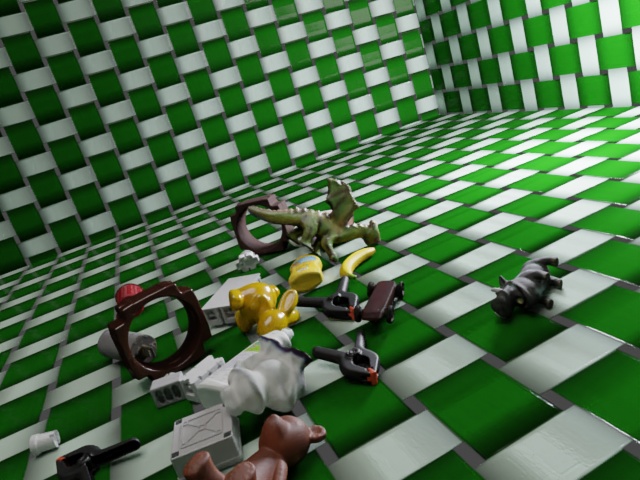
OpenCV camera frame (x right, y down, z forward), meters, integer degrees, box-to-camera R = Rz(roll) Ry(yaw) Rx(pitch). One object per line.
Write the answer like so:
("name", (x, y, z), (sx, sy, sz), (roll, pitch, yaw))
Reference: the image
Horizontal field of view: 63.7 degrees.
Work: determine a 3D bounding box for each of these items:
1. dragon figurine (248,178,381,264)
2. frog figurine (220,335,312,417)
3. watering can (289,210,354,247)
("dragon figurine", (0.005, -0.081, 1.601), (0.243, 0.409, 0.122), (-58, 4, -3))
("frog figurine", (-0.105, 0.270, 0.945), (0.138, 0.120, 0.162), (33, 50, 10))
("watering can", (0.013, -0.059, 1.819), (0.223, 0.103, 0.353), (-11, 18, 15))
